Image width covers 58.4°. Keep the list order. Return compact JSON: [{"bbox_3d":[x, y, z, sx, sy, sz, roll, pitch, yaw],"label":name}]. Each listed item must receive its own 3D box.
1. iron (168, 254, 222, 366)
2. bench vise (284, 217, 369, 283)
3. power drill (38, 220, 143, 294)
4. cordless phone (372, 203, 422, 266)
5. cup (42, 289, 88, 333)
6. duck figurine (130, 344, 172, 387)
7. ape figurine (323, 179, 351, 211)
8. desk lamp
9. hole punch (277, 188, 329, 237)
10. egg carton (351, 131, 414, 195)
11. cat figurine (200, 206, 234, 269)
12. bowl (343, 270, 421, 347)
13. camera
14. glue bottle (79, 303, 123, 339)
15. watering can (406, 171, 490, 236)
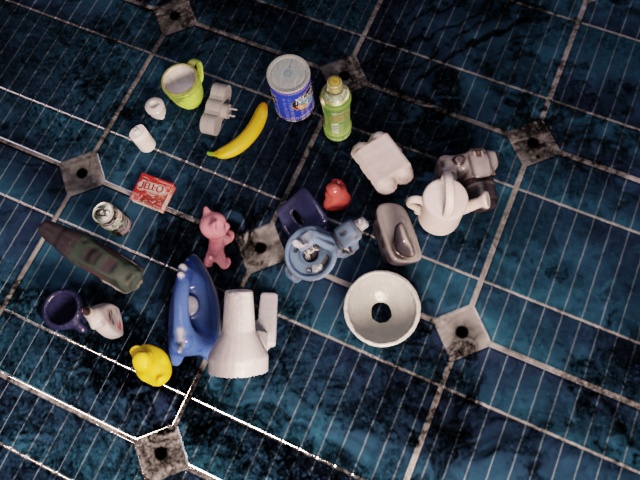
[{"bbox_3d":[-0.290,0.138,1.253,0.118,0.141,0.258,-7,73,1],"label":"iron"},{"bbox_3d":[0.002,-0.003,1.237,0.121,0.220,0.207,39,79,13],"label":"bench vise"},{"bbox_3d":[-0.480,0.047,1.255,0.229,0.208,0.076,27,77,11],"label":"power drill"},{"bbox_3d":[0.171,-0.026,1.252,0.094,0.185,0.147,-19,73,-2],"label":"cordless phone"},{"bbox_3d":[-0.548,0.170,1.282,0.117,0.095,0.092,40,79,13],"label":"cup"},{"bbox_3d":[-0.375,0.270,1.247,0.077,0.086,0.104,-41,75,-8],"label":"duck figurine"},{"bbox_3d":[0.035,-0.108,1.333,0.076,0.092,0.078,39,79,13],"label":"ape figurine"},{"bbox_3d":[-0.158,0.190,1.192,0.118,0.213,0.203,0,73,4],"label":"desk lamp"},{"bbox_3d":[-0.041,-0.049,1.320,0.101,0.091,0.108,-34,74,-7],"label":"hole punch"},{"bbox_3d":[0.149,-0.183,1.361,0.107,0.069,0.150,-33,74,-6],"label":"egg carton"},{"bbox_3d":[-0.241,-0.008,1.306,0.067,0.118,0.128,2,73,4],"label":"cat figurine"},{"bbox_3d":[0.135,0.155,1.258,0.167,0.075,0.167,-1,73,3],"label":"bowl"},{"bbox_3d":[0.348,-0.136,1.319,0.143,0.101,0.137,-9,73,1],"label":"camera"},{"bbox_3d":[-0.477,0.167,1.238,0.037,0.173,0.078,-20,73,-2],"label":"glue bottle"},{"bbox_3d":[0.282,-0.087,1.260,0.173,0.194,0.101,-19,73,-2],"label":"watering can"}]
